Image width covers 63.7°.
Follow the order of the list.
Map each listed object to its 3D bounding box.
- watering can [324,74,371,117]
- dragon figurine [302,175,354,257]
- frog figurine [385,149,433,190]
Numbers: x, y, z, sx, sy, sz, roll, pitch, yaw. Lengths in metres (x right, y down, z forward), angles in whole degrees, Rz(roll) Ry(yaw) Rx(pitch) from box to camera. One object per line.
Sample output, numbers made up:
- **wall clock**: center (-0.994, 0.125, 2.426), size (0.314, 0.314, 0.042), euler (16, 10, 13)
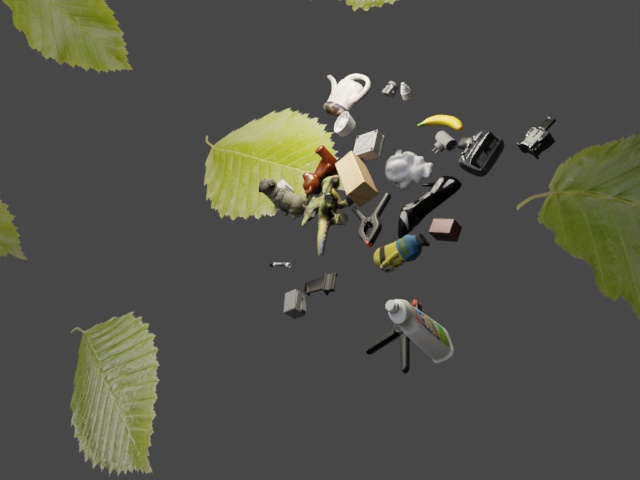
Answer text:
- **watering can**: center (0.096, -0.673, 2.379), size (0.225, 0.102, 0.351), euler (-56, 38, -6)
- **dragon figurine**: center (0.006, -0.102, 2.017), size (0.240, 0.121, 0.418), euler (-22, 40, 58)
- **frog figurine**: center (0.307, -0.235, 1.783), size (0.161, 0.123, 0.135), euler (32, 118, 45)
